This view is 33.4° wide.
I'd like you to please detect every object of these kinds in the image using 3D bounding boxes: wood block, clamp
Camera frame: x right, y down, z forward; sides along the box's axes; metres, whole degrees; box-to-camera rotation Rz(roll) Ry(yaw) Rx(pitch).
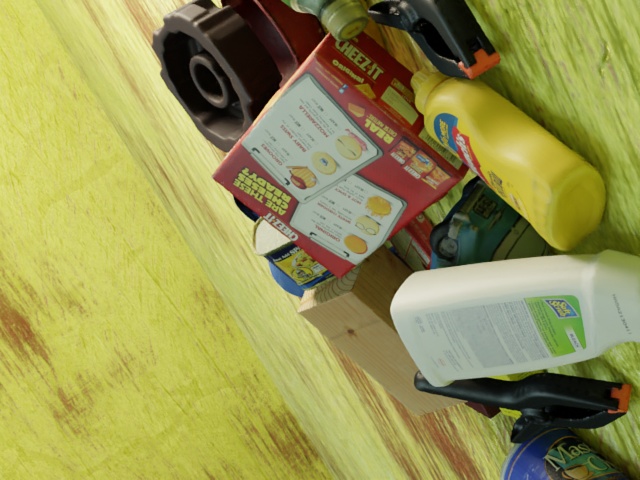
[{"bbox_3d":[0.085,0.101,1.220,0.091,0.090,0.206,-25,122,41],"label":"wood block"},{"bbox_3d":[0.079,-0.177,0.840,0.171,0.039,0.120,56,176,26],"label":"clamp"},{"bbox_3d":[0.203,0.155,1.036,0.164,0.036,0.210,27,154,-24],"label":"clamp"}]

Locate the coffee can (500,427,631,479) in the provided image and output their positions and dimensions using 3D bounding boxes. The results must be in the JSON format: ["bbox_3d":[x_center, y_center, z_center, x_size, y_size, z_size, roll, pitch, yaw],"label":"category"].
[{"bbox_3d":[0.274,0.273,1.130,0.140,0.102,0.102,40,161,50],"label":"coffee can"}]

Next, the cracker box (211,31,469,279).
[{"bbox_3d":[0.020,-0.077,0.971,0.164,0.072,0.214,39,141,-7],"label":"cracker box"}]

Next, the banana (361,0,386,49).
[{"bbox_3d":[0.013,-0.218,0.974,0.197,0.037,0.070,60,166,-21],"label":"banana"}]

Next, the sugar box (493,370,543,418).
[{"bbox_3d":[0.187,0.114,1.173,0.176,0.048,0.093,55,167,-4],"label":"sugar box"}]

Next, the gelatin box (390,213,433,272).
[{"bbox_3d":[0.110,0.002,1.204,0.073,0.030,0.089,53,167,14],"label":"gelatin box"}]

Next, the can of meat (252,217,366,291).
[{"bbox_3d":[-0.007,0.001,1.142,0.083,0.102,0.057,42,-148,-39],"label":"can of meat"}]

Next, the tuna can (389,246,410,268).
[{"bbox_3d":[0.113,0.041,1.285,0.086,0.033,0.086,51,167,16],"label":"tuna can"}]

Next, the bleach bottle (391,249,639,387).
[{"bbox_3d":[0.178,0.061,0.834,0.251,0.068,0.102,-9,121,44],"label":"bleach bottle"}]

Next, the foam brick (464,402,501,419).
[{"bbox_3d":[0.195,0.170,1.274,0.051,0.053,0.078,59,168,-16],"label":"foam brick"}]

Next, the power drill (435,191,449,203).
[{"bbox_3d":[0.027,-0.085,1.090,0.187,0.057,0.185,36,159,-10],"label":"power drill"}]

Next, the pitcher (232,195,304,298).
[{"bbox_3d":[-0.019,-0.025,1.306,0.149,0.145,0.243,62,165,22],"label":"pitcher"}]

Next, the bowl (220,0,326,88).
[{"bbox_3d":[-0.039,-0.216,1.129,0.162,0.055,0.162,51,167,16],"label":"bowl"}]

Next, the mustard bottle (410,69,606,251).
[{"bbox_3d":[0.136,-0.077,0.834,0.192,0.058,0.096,47,176,34],"label":"mustard bottle"}]
